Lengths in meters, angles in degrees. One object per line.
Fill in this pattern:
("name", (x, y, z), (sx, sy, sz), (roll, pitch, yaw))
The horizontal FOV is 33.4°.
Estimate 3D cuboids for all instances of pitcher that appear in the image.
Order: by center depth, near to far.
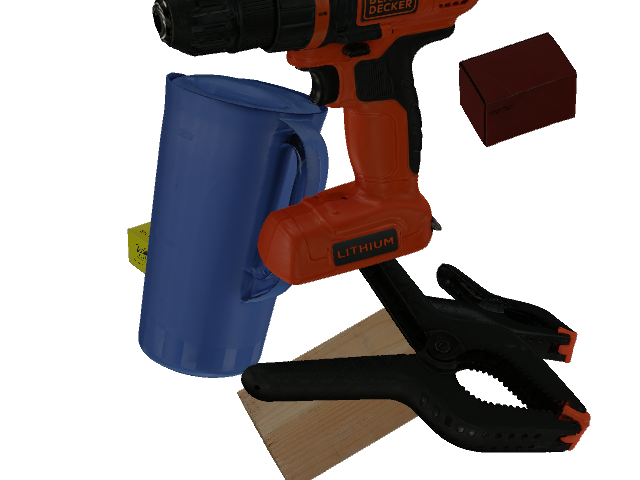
("pitcher", (-0.075, -0.010, 0.884), (0.145, 0.243, 0.149), (12, 17, 1))

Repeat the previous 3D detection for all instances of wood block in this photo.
("wood block", (0.028, 0.164, 1.148), (0.206, 0.091, 0.090), (-29, 30, -9))

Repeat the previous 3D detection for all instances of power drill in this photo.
("power drill", (0.002, -0.070, 0.588), (0.184, 0.188, 0.057), (-14, 36, -21))

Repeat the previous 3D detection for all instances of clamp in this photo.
("clamp", (0.064, 0.082, 0.677), (0.210, 0.036, 0.164), (30, 49, 14))
("clamp", (0.157, 0.066, 0.994), (0.172, 0.039, 0.120), (19, 30, 18))

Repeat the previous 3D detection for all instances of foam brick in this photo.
("foam brick", (0.154, -0.118, 0.837), (0.078, 0.051, 0.053), (-18, -37, -5))

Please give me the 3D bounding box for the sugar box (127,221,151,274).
("sugar box", (-0.095, -0.003, 1.075), (0.175, 0.048, 0.093), (-24, 39, -34))
